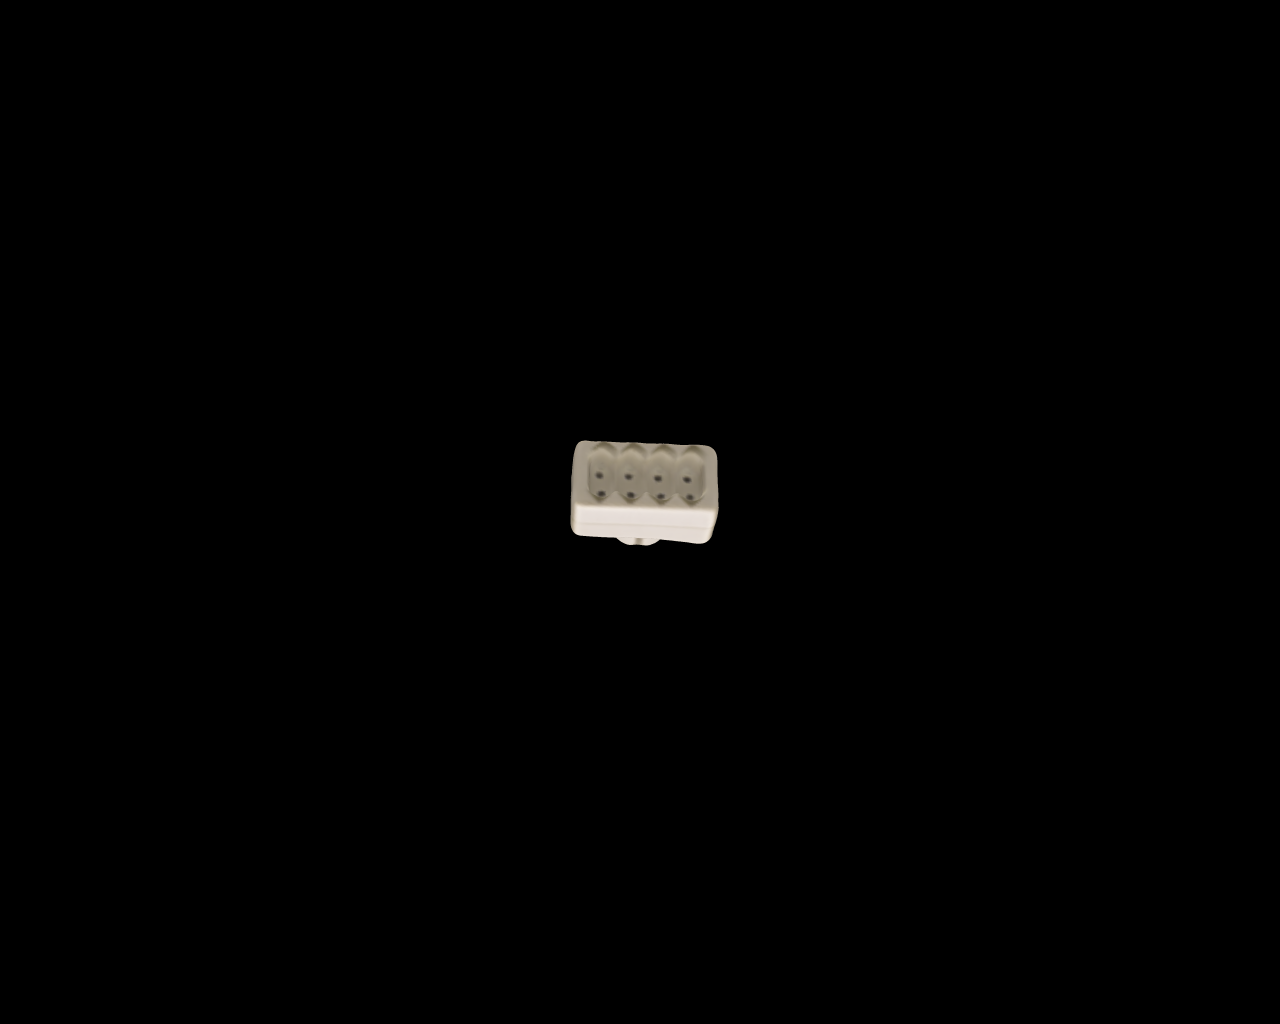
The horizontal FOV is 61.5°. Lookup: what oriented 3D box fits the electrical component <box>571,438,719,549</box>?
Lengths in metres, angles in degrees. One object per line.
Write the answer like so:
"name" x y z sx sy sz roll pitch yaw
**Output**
"electrical component" 0.001 -0.003 0.650 0.083 0.047 0.075 3 -32 -5
